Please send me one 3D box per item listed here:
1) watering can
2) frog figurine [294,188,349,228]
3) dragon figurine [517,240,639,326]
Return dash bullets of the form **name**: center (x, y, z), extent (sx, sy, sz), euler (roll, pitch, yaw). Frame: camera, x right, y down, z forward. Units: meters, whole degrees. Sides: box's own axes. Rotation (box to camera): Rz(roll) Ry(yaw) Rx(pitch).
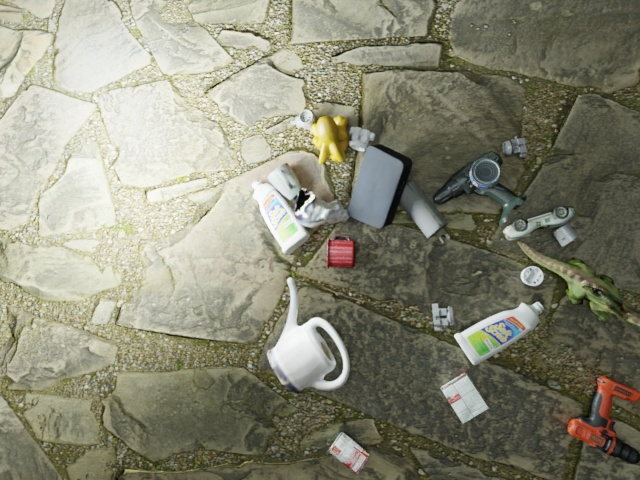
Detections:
- **watering can**: center (-0.062, 0.306, 1.537), extent (0.224, 0.103, 0.350), euler (-36, 78, 5)
- **frog figurine**: center (0.005, -0.079, 1.578), extent (0.158, 0.137, 0.124), euler (30, 71, -26)
- **dragon figurine**: center (0.712, 0.123, 1.352), extent (0.412, 0.242, 0.122), euler (32, 96, 11)
